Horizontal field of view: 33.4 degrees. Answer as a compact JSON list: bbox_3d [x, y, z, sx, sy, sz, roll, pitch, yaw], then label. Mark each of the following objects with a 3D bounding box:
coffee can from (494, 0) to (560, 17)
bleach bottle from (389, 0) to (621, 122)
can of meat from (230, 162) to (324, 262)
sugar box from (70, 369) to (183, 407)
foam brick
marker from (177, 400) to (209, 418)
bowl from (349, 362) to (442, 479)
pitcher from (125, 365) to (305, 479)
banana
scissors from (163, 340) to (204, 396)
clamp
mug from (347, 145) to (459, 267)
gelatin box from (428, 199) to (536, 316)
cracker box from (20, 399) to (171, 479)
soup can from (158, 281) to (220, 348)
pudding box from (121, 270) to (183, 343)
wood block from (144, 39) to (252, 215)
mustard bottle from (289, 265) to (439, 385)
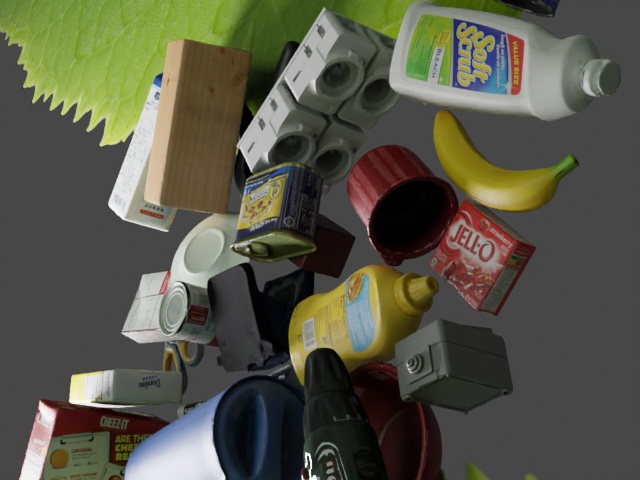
[{"bbox_3d":[0.191,-0.285,0.961,0.103,0.102,0.140,33,104,54],"label":"coffee can"},{"bbox_3d":[0.170,-0.165,0.979,0.251,0.068,0.102,18,93,53],"label":"bleach bottle"},{"bbox_3d":[-0.044,-0.029,1.132,0.102,0.057,0.084,-15,60,50],"label":"can of meat"},{"bbox_3d":[-0.252,0.191,1.375,0.177,0.093,0.048,-21,66,57],"label":"sugar box"},{"bbox_3d":[-0.008,0.001,1.167,0.078,0.052,0.051,36,106,55],"label":"foam brick"},{"bbox_3d":[-0.134,0.203,1.291,0.121,0.020,0.020,-20,61,49],"label":"marker"},{"bbox_3d":[0.062,0.197,0.988,0.162,0.055,0.162,-26,57,47],"label":"bowl"},{"bbox_3d":[-0.110,0.233,1.167,0.243,0.148,0.145,-31,68,48],"label":"pitcher"},{"bbox_3d":[0.156,-0.068,0.985,0.069,0.037,0.198,-53,37,-4],"label":"banana"},{"bbox_3d":[-0.190,0.109,1.409,0.096,0.016,0.202,-43,45,35],"label":"scissors"},{"bbox_3d":[-0.069,-0.134,1.318,0.165,0.036,0.210,-37,47,47],"label":"clamp"},{"bbox_3d":[0.075,-0.030,1.043,0.081,0.093,0.117,-121,31,-53],"label":"mug"},{"bbox_3d":[0.145,0.014,0.968,0.073,0.030,0.089,-62,36,16],"label":"gelatin box"},{"bbox_3d":[-0.294,0.318,1.341,0.072,0.163,0.214,7,83,53],"label":"cracker box"},{"bbox_3d":[-0.130,0.090,1.258,0.069,0.102,0.068,-25,57,47],"label":"soup can"},{"bbox_3d":[-0.203,0.086,1.393,0.114,0.039,0.090,-10,56,48],"label":"pudding box"},{"bbox_3d":[-0.157,-0.142,1.351,0.091,0.090,0.206,-162,80,-67],"label":"wood block"},{"bbox_3d":[0.046,0.078,1.056,0.192,0.058,0.096,-33,52,44],"label":"mustard bottle"}]
